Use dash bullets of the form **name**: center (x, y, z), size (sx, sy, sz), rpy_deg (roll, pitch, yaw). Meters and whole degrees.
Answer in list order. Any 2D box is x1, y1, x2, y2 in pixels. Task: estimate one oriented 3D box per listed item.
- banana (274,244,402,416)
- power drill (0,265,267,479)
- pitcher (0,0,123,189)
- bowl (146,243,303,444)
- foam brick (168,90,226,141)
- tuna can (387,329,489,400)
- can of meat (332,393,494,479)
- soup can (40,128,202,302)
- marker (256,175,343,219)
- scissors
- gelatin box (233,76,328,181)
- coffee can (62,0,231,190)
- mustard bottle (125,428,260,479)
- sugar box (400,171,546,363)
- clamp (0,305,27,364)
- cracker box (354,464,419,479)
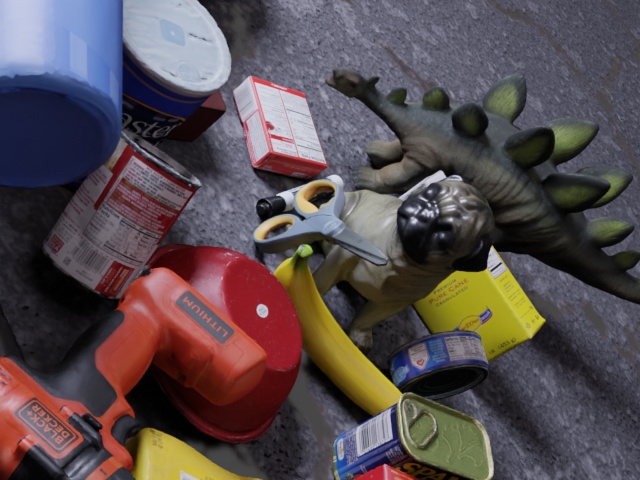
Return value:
- **banana**: center (0.013, 0.086, 0.870), size (0.037, 0.070, 0.197), rpy_deg (-44, 114, -21)
- **power drill**: center (-0.108, 0.105, 0.637), size (0.184, 0.057, 0.187), rpy_deg (41, 34, 6)
- **pitcher**: center (-0.193, -0.156, 0.660), size (0.144, 0.149, 0.243), rpy_deg (41, 32, -51)
- **bowl**: center (-0.062, 0.065, 0.789), size (0.162, 0.055, 0.162), rpy_deg (41, 33, -35)
- **foam brick**: center (-0.127, -0.121, 0.895), size (0.078, 0.051, 0.053), rpy_deg (4, 59, -47)
- **tuna can**: center (0.104, 0.111, 0.932), size (0.085, 0.086, 0.034), rpy_deg (13, 54, -42)
- **can of meat**: center (0.072, 0.172, 0.848), size (0.102, 0.084, 0.057), rpy_deg (25, 45, -33)
- **soup can**: center (-0.138, -0.017, 0.740), size (0.068, 0.102, 0.068), rpy_deg (35, 5, -4)
- **marker**: center (-0.018, -0.040, 0.977), size (0.120, 0.020, 0.020), rpy_deg (-22, 79, -53)
- **scissors**: center (-0.006, 0.001, 0.852), size (0.016, 0.096, 0.202), rpy_deg (56, 6, -23)
- **gelatin box**: center (-0.038, -0.103, 0.999), size (0.073, 0.030, 0.089), rpy_deg (10, 55, -45)
- **coffee can**: center (-0.148, -0.113, 0.790), size (0.102, 0.141, 0.103), rpy_deg (28, 43, -31)
- **mustard bottle**: center (-0.053, 0.202, 0.708), size (0.191, 0.058, 0.096), rpy_deg (31, 36, -28)
- **sugar box**: center (0.125, 0.033, 1.014), size (0.176, 0.093, 0.048), rpy_deg (54, 36, 2)
- **clamp**: center (-0.185, 0.099, 0.663), size (0.164, 0.036, 0.210), rpy_deg (35, 39, -28)
- **cracker box**: center (0.086, 0.294, 0.776), size (0.164, 0.072, 0.213), rpy_deg (29, 44, -29)
